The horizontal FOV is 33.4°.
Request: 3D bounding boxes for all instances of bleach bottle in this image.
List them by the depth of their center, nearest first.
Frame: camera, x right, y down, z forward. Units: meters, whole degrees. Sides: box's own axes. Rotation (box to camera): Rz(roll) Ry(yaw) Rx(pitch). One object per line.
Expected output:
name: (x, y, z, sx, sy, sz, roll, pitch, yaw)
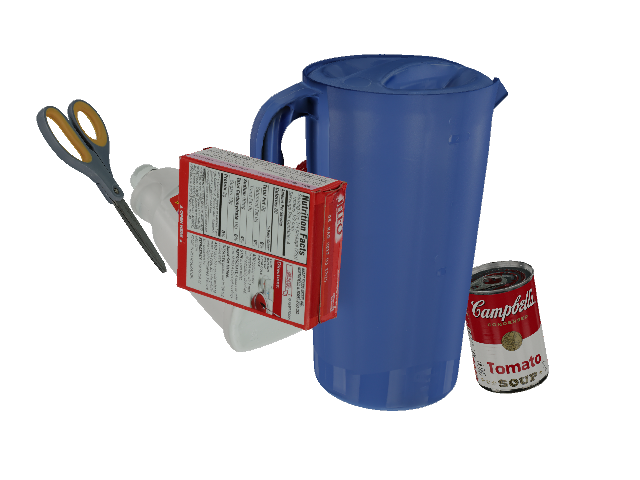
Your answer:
bleach bottle: (-0.105, -0.001, 0.960, 0.102, 0.068, 0.251, -18, 39, -34)

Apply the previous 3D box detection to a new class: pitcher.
pitcher: (0.041, -0.006, 0.756, 0.149, 0.243, 0.144, 9, 21, 18)

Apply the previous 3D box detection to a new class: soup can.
soup can: (0.166, 0.078, 0.964, 0.068, 0.102, 0.068, -12, 18, 4)

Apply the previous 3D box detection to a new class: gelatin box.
gelatin box: (-0.031, -0.002, 0.542, 0.089, 0.073, 0.030, 16, 23, 31)

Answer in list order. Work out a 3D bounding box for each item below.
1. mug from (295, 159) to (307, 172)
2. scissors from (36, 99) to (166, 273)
mug: (0.026, -0.042, 1.143, 0.093, 0.081, 0.117, 21, 38, 32)
scissors: (-0.211, -0.065, 1.093, 0.016, 0.201, 0.096, -27, 27, 28)
